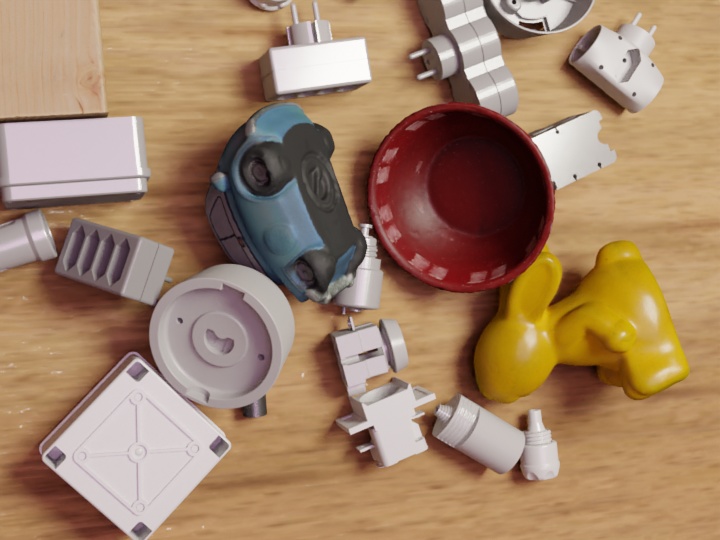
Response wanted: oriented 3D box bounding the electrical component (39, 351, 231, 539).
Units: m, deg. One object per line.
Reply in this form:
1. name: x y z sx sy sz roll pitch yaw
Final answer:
1. electrical component: -0.179 0.140 0.857 0.108 0.056 0.108 45 79 -12

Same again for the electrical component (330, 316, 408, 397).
1. electrical component: 0.009 0.069 0.917 0.055 0.048 0.066 -15 95 -8

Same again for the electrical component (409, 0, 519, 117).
1. electrical component: 0.078 -0.187 0.929 0.074 0.052 0.138 -24 97 -15

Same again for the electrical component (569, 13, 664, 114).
1. electrical component: 0.243 -0.197 0.982 0.077 0.043 0.079 35 82 -14

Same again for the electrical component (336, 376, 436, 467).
1. electrical component: 0.026 0.131 0.925 0.081 0.042 0.063 -21 100 -14

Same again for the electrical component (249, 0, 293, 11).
1. electrical component: -0.069 -0.241 0.880 0.048 0.062 0.048 0 91 -17

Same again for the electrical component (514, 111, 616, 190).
1. electrical component: 0.170 -0.100 0.956 0.089 0.056 0.050 -25 98 -15

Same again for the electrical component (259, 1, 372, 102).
1. electrical component: -0.041 -0.186 0.897 0.083 0.047 0.075 -10 93 -16

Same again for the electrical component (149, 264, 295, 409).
1. electrical component: -0.103 0.047 0.843 0.108 0.060 0.108 5 110 13

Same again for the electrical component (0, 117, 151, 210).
1. electrical component: -0.222 -0.081 0.829 0.113 0.078 0.057 -6 90 -16

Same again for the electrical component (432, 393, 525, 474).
1. electrical component: 0.100 0.141 0.946 0.081 0.043 0.043 32 82 -15

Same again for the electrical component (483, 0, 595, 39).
1. electrical component: 0.150 -0.251 0.943 0.099 0.064 0.099 0 91 -16

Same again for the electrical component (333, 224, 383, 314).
1. electrical component: 0.000 0.000 0.915 0.040 0.040 0.078 7 89 -16

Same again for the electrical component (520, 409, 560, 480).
1. electrical component: 0.160 0.156 0.969 0.035 0.035 0.061 -6 90 -16

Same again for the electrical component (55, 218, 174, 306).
1. electrical component: -0.181 -0.002 0.850 0.076 0.083 0.047 24 83 -54

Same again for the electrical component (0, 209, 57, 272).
1. electrical component: -0.265 -0.022 0.838 0.046 0.040 0.040 -20 96 -10
